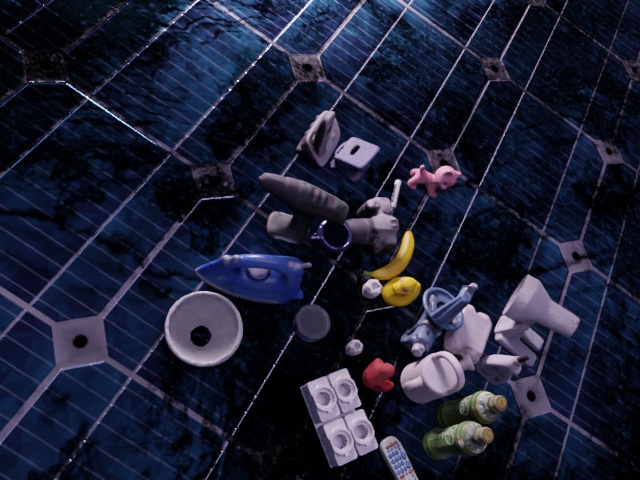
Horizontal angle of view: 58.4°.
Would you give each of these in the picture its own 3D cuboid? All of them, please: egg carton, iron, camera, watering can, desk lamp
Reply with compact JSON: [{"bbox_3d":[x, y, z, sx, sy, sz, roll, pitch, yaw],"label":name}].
[{"bbox_3d":[0.379,0.241,1.479,0.107,0.069,0.150,32,59,-5],"label":"egg carton"},{"bbox_3d":[-0.149,0.067,1.313,0.259,0.141,0.118,8,64,-18],"label":"iron"},{"bbox_3d":[0.128,-0.041,1.493,0.137,0.100,0.143,-1,67,-21],"label":"camera"},{"bbox_3d":[0.279,0.312,1.336,0.173,0.193,0.101,-37,83,-30],"label":"watering can"},{"bbox_3d":[0.545,0.205,1.476,0.203,0.213,0.118,39,59,0],"label":"desk lamp"}]

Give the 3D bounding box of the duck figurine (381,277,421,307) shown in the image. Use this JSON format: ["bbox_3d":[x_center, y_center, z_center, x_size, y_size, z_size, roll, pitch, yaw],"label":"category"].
[{"bbox_3d":[0.218,0.123,1.462,0.105,0.086,0.077,-8,70,-24],"label":"duck figurine"}]

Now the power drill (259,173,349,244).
[{"bbox_3d":[-0.057,-0.072,1.373,0.230,0.208,0.075,14,62,-15],"label":"power drill"}]

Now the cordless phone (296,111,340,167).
[{"bbox_3d":[0.020,-0.295,1.519,0.094,0.185,0.148,29,60,-6],"label":"cordless phone"}]

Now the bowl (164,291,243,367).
[{"bbox_3d":[-0.257,0.201,1.249,0.168,0.074,0.167,8,64,-17],"label":"bowl"}]

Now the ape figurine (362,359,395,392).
[{"bbox_3d":[0.145,0.315,1.342,0.076,0.092,0.078,1,66,-20],"label":"ape figurine"}]

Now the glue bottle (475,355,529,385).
[{"bbox_3d":[0.460,0.312,1.418,0.078,0.173,0.037,43,59,2],"label":"glue bottle"}]

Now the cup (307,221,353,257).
[{"bbox_3d":[0.013,0.005,1.431,0.118,0.094,0.091,-6,69,-23],"label":"cup"}]

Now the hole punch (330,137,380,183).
[{"bbox_3d":[0.095,-0.229,1.573,0.101,0.091,0.109,39,59,0],"label":"hole punch"}]

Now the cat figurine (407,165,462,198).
[{"bbox_3d":[0.331,-0.180,1.625,0.128,0.117,0.067,19,61,-12],"label":"cat figurine"}]

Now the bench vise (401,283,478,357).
[{"bbox_3d":[0.300,0.194,1.383,0.121,0.219,0.207,24,60,-9],"label":"bench vise"}]
